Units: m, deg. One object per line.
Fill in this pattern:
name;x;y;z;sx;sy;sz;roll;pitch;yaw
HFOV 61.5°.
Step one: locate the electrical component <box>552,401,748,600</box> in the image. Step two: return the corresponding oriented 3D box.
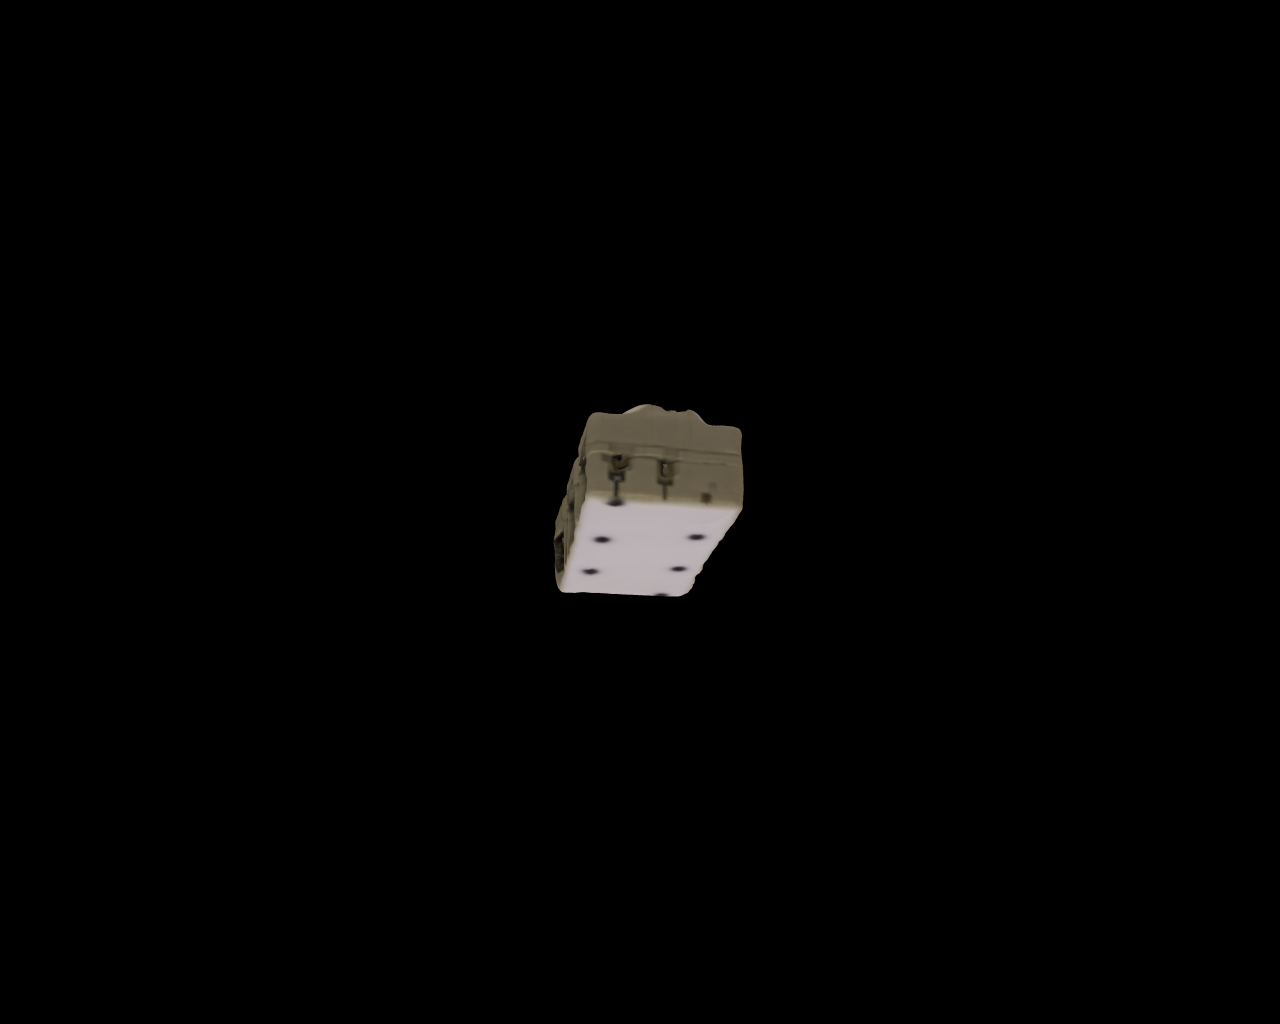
electrical component;0.001;-0.003;0.650;0.089;0.062;0.150;5;-24;-10
